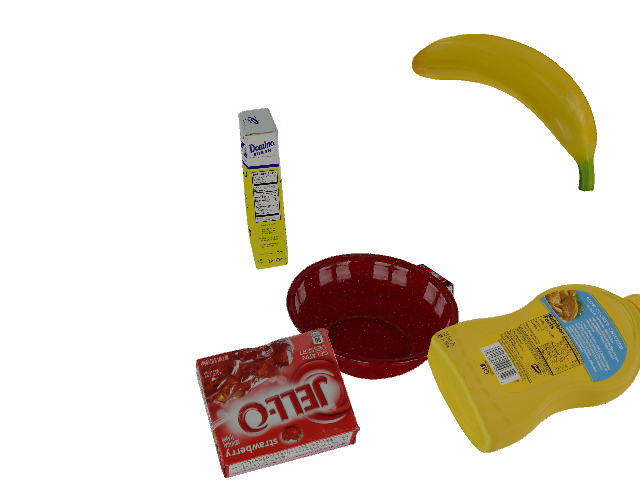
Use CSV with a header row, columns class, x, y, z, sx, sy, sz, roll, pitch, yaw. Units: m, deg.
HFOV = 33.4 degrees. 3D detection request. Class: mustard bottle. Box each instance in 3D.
class,x,y,z,sx,sy,sz,roll,pitch,yaw
mustard bottle,0.186,0.084,0.817,0.191,0.096,0.058,-20,-32,-14

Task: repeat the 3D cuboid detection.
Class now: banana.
class,x,y,z,sx,sy,sz,roll,pitch,yaw
banana,0.141,-0.115,0.802,0.037,0.070,0.198,2,32,-44

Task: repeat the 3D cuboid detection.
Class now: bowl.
class,x,y,z,sx,sy,sz,roll,pitch,yaw
bowl,0.047,0.080,1.009,0.162,0.055,0.162,4,36,-3

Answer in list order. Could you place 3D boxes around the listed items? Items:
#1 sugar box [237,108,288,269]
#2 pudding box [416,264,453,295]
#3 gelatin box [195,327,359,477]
class,x,y,z,sx,sy,sz,roll,pitch,yaw
sugar box,-0.071,-0.064,1.304,0.048,0.176,0.093,-9,25,-6
pudding box,0.127,0.076,1.577,0.113,0.039,0.090,-16,23,-20
gelatin box,-0.028,0.102,0.677,0.089,0.073,0.030,-13,-28,-11
